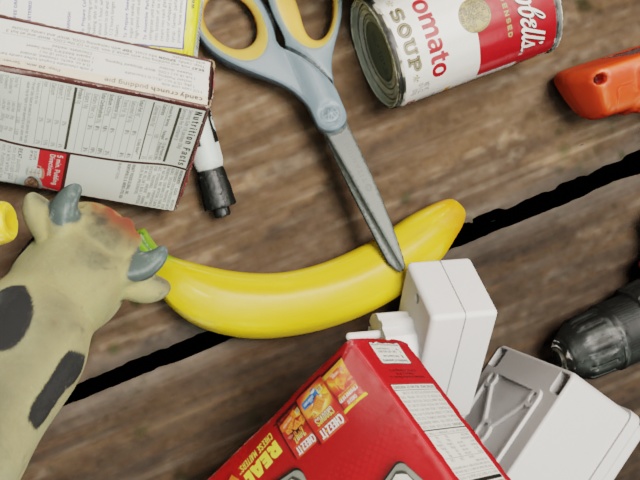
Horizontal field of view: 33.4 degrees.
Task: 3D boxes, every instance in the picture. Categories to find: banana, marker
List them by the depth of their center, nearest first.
[{"bbox_3d":[-0.070,-0.071,0.598,0.020,0.020,0.121,-16,98,-12],"label":"marker"},{"bbox_3d":[-0.006,0.019,0.611,0.197,0.037,0.069,-6,98,-13],"label":"banana"}]

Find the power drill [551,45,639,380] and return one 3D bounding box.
[{"bbox_3d":[0.205,-0.023,0.652,0.184,0.057,0.187,-21,102,-15],"label":"power drill"}]

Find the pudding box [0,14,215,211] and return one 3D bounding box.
[{"bbox_3d":[-0.118,-0.062,0.550,0.113,0.090,0.039,9,52,-16],"label":"pudding box"}]

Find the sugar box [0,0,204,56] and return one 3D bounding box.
[{"bbox_3d":[-0.148,-0.144,0.551,0.176,0.048,0.093,6,93,-4],"label":"sugar box"}]

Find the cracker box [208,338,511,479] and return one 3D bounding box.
[{"bbox_3d":[0.037,0.181,0.533,0.164,0.072,0.214,-47,63,21],"label":"cracker box"}]

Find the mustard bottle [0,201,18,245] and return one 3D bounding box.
[{"bbox_3d":[-0.233,0.004,0.495,0.192,0.096,0.058,-7,93,8],"label":"mustard bottle"}]

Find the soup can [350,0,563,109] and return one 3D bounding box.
[{"bbox_3d":[0.076,-0.122,0.606,0.102,0.068,0.068,-21,99,-11],"label":"soup can"}]

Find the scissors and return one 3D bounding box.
[{"bbox_3d":[-0.015,-0.074,0.600,0.096,0.016,0.202,-10,88,-7],"label":"scissors"}]
